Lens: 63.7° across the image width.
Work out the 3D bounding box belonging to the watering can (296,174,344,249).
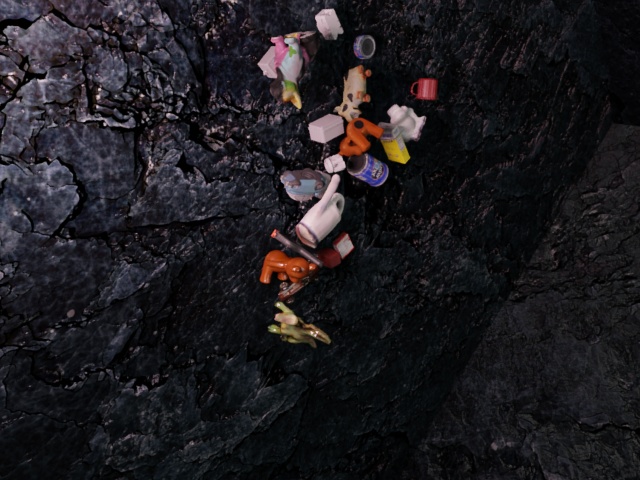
[{"bbox_3d":[0.006,-0.093,1.855,0.226,0.105,0.341,-47,162,-15],"label":"watering can"}]

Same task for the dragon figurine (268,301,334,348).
[{"bbox_3d":[-0.052,0.352,1.924,0.404,0.244,0.123,41,72,-42],"label":"dragon figurine"}]

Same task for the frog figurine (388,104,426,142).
[{"bbox_3d":[0.339,-0.482,2.116,0.159,0.124,0.136,24,98,-10],"label":"frog figurine"}]
